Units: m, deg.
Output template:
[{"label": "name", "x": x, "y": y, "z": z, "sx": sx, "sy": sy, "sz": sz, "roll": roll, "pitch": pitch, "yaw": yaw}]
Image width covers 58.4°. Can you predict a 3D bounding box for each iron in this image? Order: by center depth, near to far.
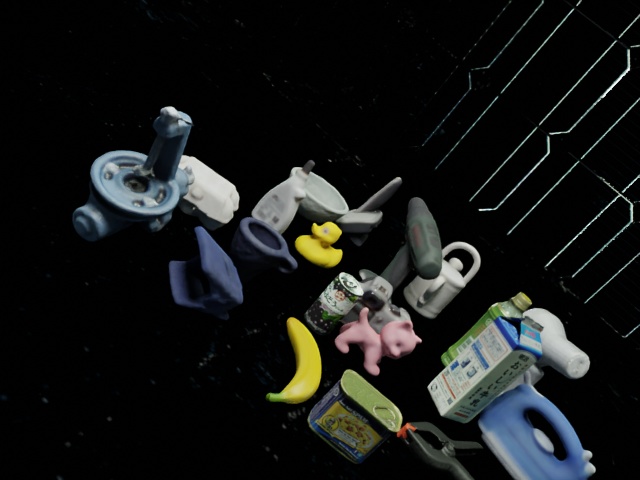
[{"label": "iron", "x": 0.407, "y": 0.373, "z": 1.038, "sx": 0.119, "sy": 0.141, "sz": 0.257, "roll": 8, "pitch": 37, "yaw": -54}]

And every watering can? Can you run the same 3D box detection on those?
[{"label": "watering can", "x": 0.296, "y": 0.084, "z": 1.361, "sx": 0.101, "sy": 0.194, "sz": 0.173, "roll": 36, "pitch": 21, "yaw": -9}]

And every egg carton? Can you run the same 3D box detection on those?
[{"label": "egg carton", "x": -0.217, "y": -0.086, "z": 1.027, "sx": 0.150, "sy": 0.069, "sz": 0.107, "roll": 35, "pitch": 21, "yaw": -11}]

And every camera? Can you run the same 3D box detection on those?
[{"label": "camera", "x": 0.110, "y": 0.124, "z": 1.102, "sx": 0.143, "sy": 0.100, "sz": 0.137, "roll": 40, "pitch": 21, "yaw": 1}]

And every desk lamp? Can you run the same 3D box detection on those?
[{"label": "desk lamp", "x": 0.456, "y": 0.275, "z": 1.215, "sx": 0.118, "sy": 0.213, "sz": 0.203, "roll": 31, "pitch": 23, "yaw": -21}]

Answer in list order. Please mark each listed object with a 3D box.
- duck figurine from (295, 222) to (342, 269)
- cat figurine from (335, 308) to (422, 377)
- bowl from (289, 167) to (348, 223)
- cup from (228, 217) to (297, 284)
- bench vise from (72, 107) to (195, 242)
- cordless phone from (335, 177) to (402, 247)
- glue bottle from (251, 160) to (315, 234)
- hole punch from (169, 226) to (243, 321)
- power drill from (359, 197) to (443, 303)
[{"label": "duck figurine", "x": 0.011, "y": 0.004, "z": 1.199, "sx": 0.105, "sy": 0.086, "sz": 0.077, "roll": 30, "pitch": 23, "yaw": -23}, {"label": "cat figurine", "x": 0.109, "y": 0.167, "z": 0.991, "sx": 0.128, "sy": 0.117, "sz": 0.067, "roll": 37, "pitch": 21, "yaw": -6}, {"label": "bowl", "x": -0.018, "y": -0.094, "z": 1.363, "sx": 0.168, "sy": 0.074, "sz": 0.167, "roll": 34, "pitch": 22, "yaw": -15}, {"label": "cup", "x": -0.103, "y": 0.033, "z": 0.941, "sx": 0.118, "sy": 0.095, "sz": 0.092, "roll": 39, "pitch": 21, "yaw": -2}, {"label": "bench vise", "x": -0.241, "y": -0.106, "z": 0.819, "sx": 0.122, "sy": 0.219, "sz": 0.207, "roll": 35, "pitch": 21, "yaw": -10}, {"label": "cordless phone", "x": 0.129, "y": -0.085, "z": 1.434, "sx": 0.094, "sy": 0.185, "sz": 0.148, "roll": 39, "pitch": 21, "yaw": -1}, {"label": "glue bottle", "x": -0.064, "y": -0.089, "z": 1.142, "sx": 0.078, "sy": 0.173, "sz": 0.037, "roll": 47, "pitch": 22, "yaw": 20}, {"label": "hole punch", "x": -0.155, "y": 0.047, "z": 0.833, "sx": 0.101, "sy": 0.091, "sz": 0.108, "roll": 24, "pitch": 26, "yaw": -35}, {"label": "power drill", "x": 0.181, "y": 0.033, "z": 1.252, "sx": 0.076, "sy": 0.208, "sz": 0.229, "roll": 29, "pitch": 23, "yaw": -25}]
